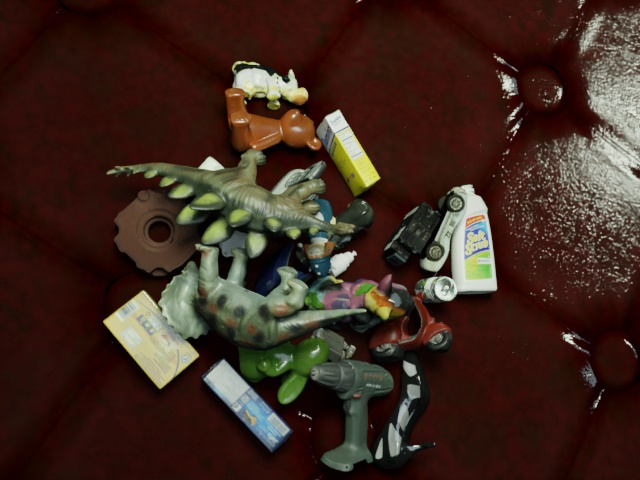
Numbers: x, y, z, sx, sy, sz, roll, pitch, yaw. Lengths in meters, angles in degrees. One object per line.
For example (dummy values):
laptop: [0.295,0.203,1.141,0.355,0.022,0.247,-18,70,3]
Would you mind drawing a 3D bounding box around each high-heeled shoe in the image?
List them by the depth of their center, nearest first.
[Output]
high-heeled shoe: [0.161,0.351,1.147,0.145,0.086,0.249,-16,61,17]

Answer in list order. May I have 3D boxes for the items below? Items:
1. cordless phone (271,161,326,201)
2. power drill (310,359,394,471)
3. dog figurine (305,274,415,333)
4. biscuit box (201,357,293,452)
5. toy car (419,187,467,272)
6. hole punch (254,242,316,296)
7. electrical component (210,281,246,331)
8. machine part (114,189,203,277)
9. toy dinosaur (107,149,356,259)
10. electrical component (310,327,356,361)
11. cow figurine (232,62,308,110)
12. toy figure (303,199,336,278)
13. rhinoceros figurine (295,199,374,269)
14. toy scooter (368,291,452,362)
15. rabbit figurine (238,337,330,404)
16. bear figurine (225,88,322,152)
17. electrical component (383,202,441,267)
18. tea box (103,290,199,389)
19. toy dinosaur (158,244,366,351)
cordless phone: [-0.048,-0.089,1.098,0.088,0.184,0.146,41,73,-9]
power drill: [0.052,0.339,1.065,0.232,0.086,0.207,8,82,-47]
dog figurine: [0.078,0.121,1.074,0.191,0.219,0.108,12,74,-12]
biscuit box: [-0.145,0.324,1.063,0.059,0.063,0.202,-43,93,-17]
toy car: [0.277,-0.024,1.206,0.056,0.073,0.201,24,89,-8]
hole punch: [-0.084,0.077,1.087,0.116,0.142,0.092,-38,92,-38]
electrical component: [-0.178,0.136,1.097,0.075,0.048,0.119,21,78,-10]
machine part: [-0.324,-0.016,1.084,0.179,0.056,0.179,2,81,-13]
toy dinosaur: [-0.160,-0.079,0.983,0.472,0.104,0.198,19,42,18]
electrical component: [0.028,0.216,1.113,0.102,0.078,0.045,33,118,-1]
cow figurine: [-0.110,-0.345,1.190,0.167,0.068,0.098,1,73,-14]
toy figure: [-0.003,-0.002,1.056,0.057,0.064,0.154,16,64,-36]
rhinoceros figurine: [0.034,-0.009,1.139,0.190,0.112,0.073,-37,95,2]
toy scooter: [0.185,0.181,1.139,0.184,0.075,0.135,-16,61,24]
rabbit figurine: [-0.068,0.237,1.053,0.170,0.121,0.159,3,102,6]
bear figurine: [-0.096,-0.247,1.144,0.196,0.131,0.120,-6,54,-9]
electrical component: [0.196,-0.006,1.178,0.058,0.115,0.134,36,74,-1]
tea box: [-0.324,0.191,1.040,0.098,0.068,0.169,-38,92,-16]
toy dinosaur: [-0.132,0.127,0.969,0.405,0.131,0.192,23,102,24]
